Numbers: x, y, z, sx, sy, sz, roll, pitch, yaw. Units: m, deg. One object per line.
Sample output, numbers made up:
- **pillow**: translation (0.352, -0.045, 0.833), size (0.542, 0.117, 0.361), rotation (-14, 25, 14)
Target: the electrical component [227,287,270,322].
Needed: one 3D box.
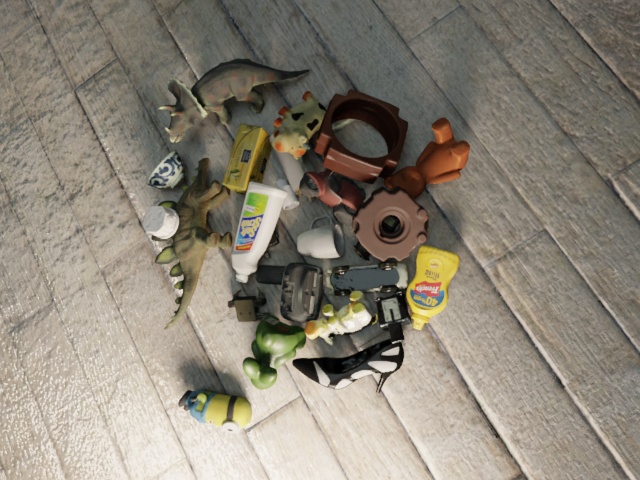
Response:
- **electrical component**: translation (-0.182, 0.165, 1.368), size (0.102, 0.045, 0.078), rotation (-10, 106, 15)

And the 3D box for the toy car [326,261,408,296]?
- **toy car**: translation (0.112, 0.094, 1.296), size (0.202, 0.056, 0.073), rotation (-6, 85, 15)

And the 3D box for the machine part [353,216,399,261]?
- **machine part**: translation (0.134, -0.017, 1.320), size (0.084, 0.039, 0.139), rotation (34, 88, 9)

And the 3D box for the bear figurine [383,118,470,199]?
- **bear figurine**: translation (0.247, -0.175, 1.273), size (0.196, 0.131, 0.120), rotation (-29, 62, 3)

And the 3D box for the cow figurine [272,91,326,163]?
- **cow figurine**: translation (-0.049, -0.275, 1.334), size (0.127, 0.085, 0.195), rotation (40, 53, 6)

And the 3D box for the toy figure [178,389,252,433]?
- **toy figure**: translation (-0.255, 0.413, 1.323), size (0.180, 0.082, 0.089), rotation (16, 87, 19)

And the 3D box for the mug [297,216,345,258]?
- **mug**: translation (-0.003, -0.004, 1.332), size (0.107, 0.080, 0.109), rotation (-10, 79, 20)

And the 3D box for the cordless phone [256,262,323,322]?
- **cordless phone**: translation (-0.088, 0.127, 1.341), size (0.184, 0.088, 0.146), rotation (2, 82, 26)

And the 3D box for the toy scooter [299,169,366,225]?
- **toy scooter**: translation (0.047, -0.131, 1.326), size (0.184, 0.075, 0.135), rotation (36, 64, -14)

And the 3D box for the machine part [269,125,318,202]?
- **machine part**: translation (-0.066, -0.205, 1.385), size (0.079, 0.079, 0.243), rotation (-29, 75, 8)

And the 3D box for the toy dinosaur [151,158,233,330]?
- **toy dinosaur**: translation (-0.336, -0.005, 1.411), size (0.199, 0.105, 0.471), rotation (-8, 69, 21)

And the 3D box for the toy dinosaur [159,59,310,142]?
- **toy dinosaur**: translation (-0.239, -0.404, 1.407), size (0.405, 0.192, 0.131), rotation (-27, 77, 10)

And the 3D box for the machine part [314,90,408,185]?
- **machine part**: translation (0.099, -0.247, 1.296), size (0.201, 0.087, 0.201), rotation (19, 62, -4)

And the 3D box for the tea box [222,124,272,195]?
- **tea box**: translation (-0.186, -0.206, 1.406), size (0.068, 0.098, 0.169), rotation (12, 85, 17)

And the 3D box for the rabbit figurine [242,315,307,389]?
- **rabbit figurine**: translation (-0.117, 0.288, 1.285), size (0.121, 0.159, 0.170), rotation (19, 101, 7)

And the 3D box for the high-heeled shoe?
- **high-heeled shoe**: translation (0.067, 0.270, 1.251), size (0.249, 0.086, 0.145), rotation (15, 102, 1)

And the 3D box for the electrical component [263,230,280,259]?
- **electrical component**: translation (-0.137, -0.001, 1.395), size (0.063, 0.021, 0.094), rotation (-23, 75, 9)

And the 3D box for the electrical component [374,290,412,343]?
- **electrical component**: translation (0.175, 0.183, 1.254), size (0.075, 0.047, 0.119), rotation (-19, 64, 11)

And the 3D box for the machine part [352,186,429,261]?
- **machine part**: translation (0.165, -0.037, 1.256), size (0.179, 0.056, 0.179), rotation (0, 102, 2)

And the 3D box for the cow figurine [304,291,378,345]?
- **cow figurine**: translation (0.050, 0.197, 1.282), size (0.167, 0.098, 0.068), rotation (-28, 41, 14)
